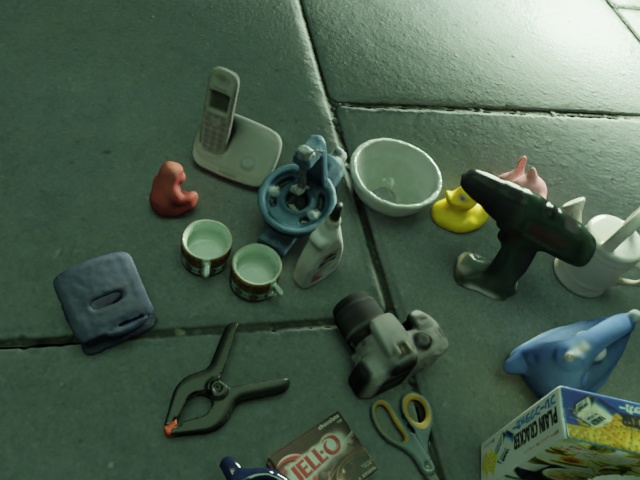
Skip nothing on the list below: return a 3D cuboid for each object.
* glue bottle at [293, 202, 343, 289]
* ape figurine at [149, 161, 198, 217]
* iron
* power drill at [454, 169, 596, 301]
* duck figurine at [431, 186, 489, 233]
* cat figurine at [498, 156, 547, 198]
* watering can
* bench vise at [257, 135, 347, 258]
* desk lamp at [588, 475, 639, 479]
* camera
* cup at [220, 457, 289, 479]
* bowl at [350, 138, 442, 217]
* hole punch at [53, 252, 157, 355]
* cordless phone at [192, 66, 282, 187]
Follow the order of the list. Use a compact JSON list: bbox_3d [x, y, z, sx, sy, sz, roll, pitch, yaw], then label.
[{"bbox_3d":[0.008,0.003,0.847,0.078,0.173,0.037,-34,68,-33],"label":"glue bottle"},{"bbox_3d":[-0.233,-0.085,0.901,0.076,0.092,0.077,-27,64,-30],"label":"ape figurine"},{"bbox_3d":[0.407,0.157,0.858,0.259,0.141,0.118,-22,62,-28],"label":"iron"},{"bbox_3d":[0.295,0.002,0.902,0.229,0.208,0.076,21,51,2],"label":"power drill"},{"bbox_3d":[0.260,-0.065,1.022,0.105,0.086,0.077,3,53,-13],"label":"duck figurine"},{"bbox_3d":[0.375,-0.098,1.057,0.067,0.118,0.128,11,52,-6],"label":"cat figurine"},{"bbox_3d":[0.480,0.002,0.961,0.172,0.194,0.101,29,52,7],"label":"watering can"},{"bbox_3d":[-0.023,-0.100,0.887,0.121,0.220,0.207,17,51,-1],"label":"bench vise"},{"bbox_3d":[0.298,0.382,0.613,0.118,0.213,0.203,12,52,-6],"label":"desk lamp"},{"bbox_3d":[0.092,0.132,0.818,0.143,0.101,0.136,-19,61,-27],"label":"camera"},{"bbox_3d":[-0.079,0.305,0.645,0.092,0.095,0.117,-30,66,-31],"label":"cup"},{"bbox_3d":[0.126,-0.099,1.019,0.167,0.075,0.167,7,52,-9],"label":"bowl"},{"bbox_3d":[-0.282,0.082,0.761,0.109,0.091,0.101,-24,63,-29],"label":"hole punch"},{"bbox_3d":[-0.131,-0.186,0.944,0.147,0.185,0.094,20,51,1],"label":"cordless phone"}]
